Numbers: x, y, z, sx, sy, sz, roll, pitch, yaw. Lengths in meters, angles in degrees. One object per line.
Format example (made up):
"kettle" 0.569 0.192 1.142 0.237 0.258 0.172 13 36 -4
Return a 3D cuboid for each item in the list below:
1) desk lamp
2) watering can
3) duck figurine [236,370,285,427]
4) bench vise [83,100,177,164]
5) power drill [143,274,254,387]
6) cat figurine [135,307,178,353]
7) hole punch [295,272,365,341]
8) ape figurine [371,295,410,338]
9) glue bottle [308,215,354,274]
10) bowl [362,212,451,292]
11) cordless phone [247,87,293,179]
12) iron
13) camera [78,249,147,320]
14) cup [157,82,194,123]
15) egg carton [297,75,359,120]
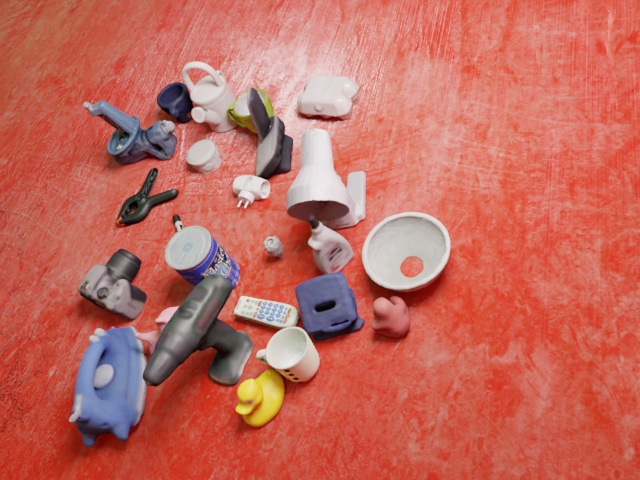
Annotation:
"desk lamp" 0.013 -0.106 1.151 0.117 0.214 0.203 -8 56 18
"watering can" -0.277 -0.367 1.452 0.101 0.195 0.172 -21 53 9
"duck figurine" -0.114 0.277 1.033 0.077 0.086 0.105 19 67 31
"bench vise" -0.483 -0.296 1.474 0.207 0.220 0.121 -24 53 6
"power drill" -0.210 0.189 1.053 0.075 0.209 0.230 9 63 27
"cat figurine" -0.309 0.181 1.156 0.127 0.118 0.067 -21 53 8
"hole punch" 0.017 0.125 1.076 0.108 0.091 0.101 -18 54 10
"ape figurine" 0.122 0.133 1.028 0.078 0.092 0.076 -34 52 -1
"glue bottle" 0.010 0.004 1.106 0.078 0.174 0.037 -47 54 -11
"bowl" 0.168 0.034 1.085 0.167 0.075 0.167 -10 55 16
"cordless phone" -0.136 -0.246 1.321 0.094 0.185 0.147 -13 55 14
"iron" -0.428 0.264 1.134 0.118 0.142 0.258 -14 54 13
"camera" -0.457 0.089 1.286 0.142 0.101 0.137 16 66 30
"cup" -0.379 -0.355 1.549 0.091 0.095 0.117 -20 53 10
"egg carton" 0.019 -0.346 1.397 0.149 0.070 0.107 10 63 27
